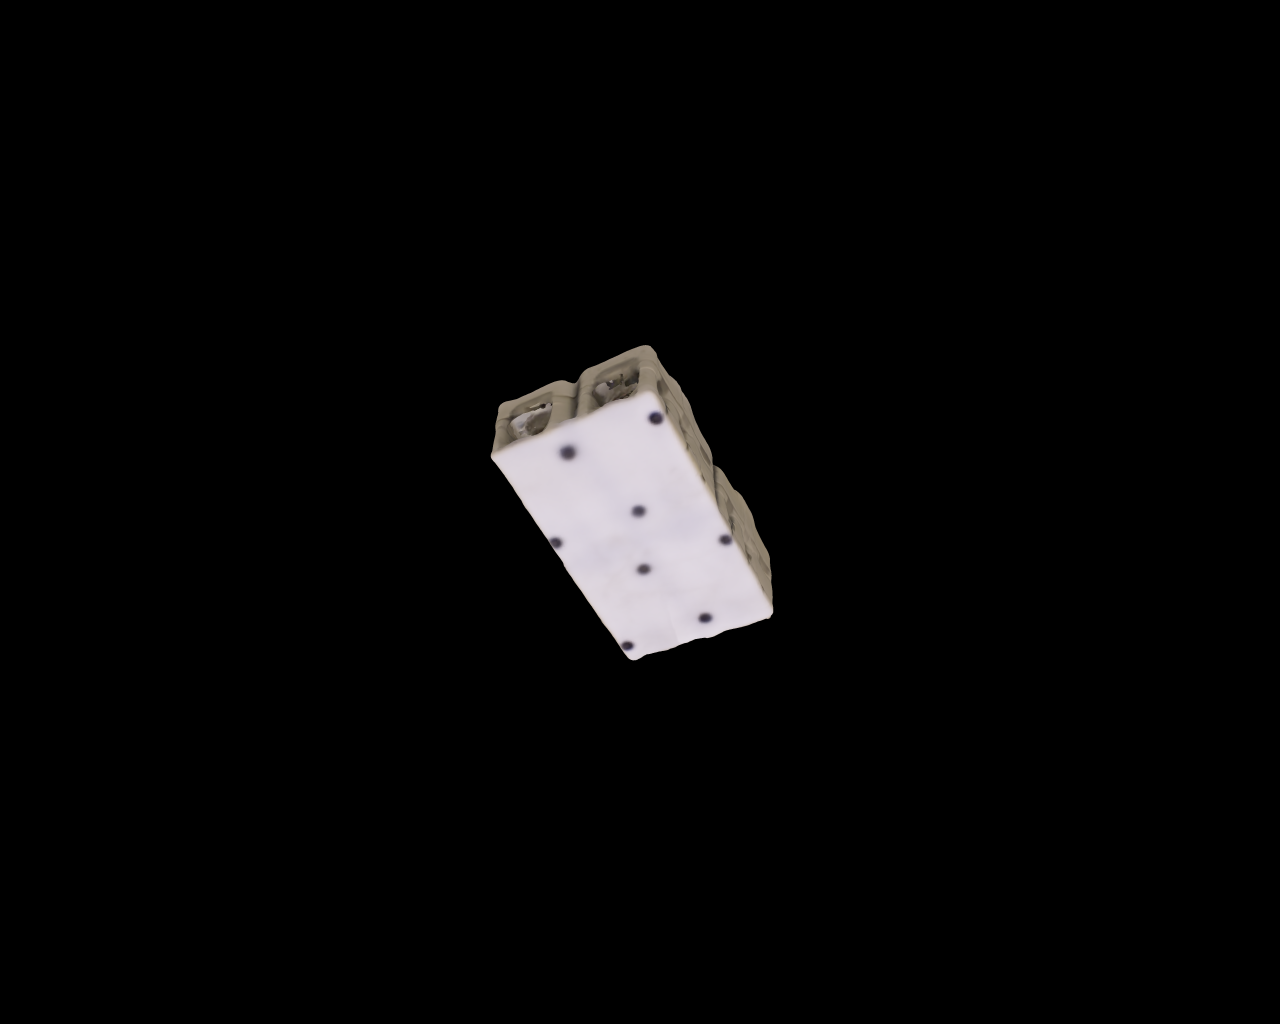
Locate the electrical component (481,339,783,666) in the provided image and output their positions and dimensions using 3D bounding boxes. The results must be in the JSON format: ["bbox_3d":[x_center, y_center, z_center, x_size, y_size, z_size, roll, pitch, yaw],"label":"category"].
[{"bbox_3d":[0.001,-0.003,0.650,0.105,0.186,0.060,-21,36,16],"label":"electrical component"}]
